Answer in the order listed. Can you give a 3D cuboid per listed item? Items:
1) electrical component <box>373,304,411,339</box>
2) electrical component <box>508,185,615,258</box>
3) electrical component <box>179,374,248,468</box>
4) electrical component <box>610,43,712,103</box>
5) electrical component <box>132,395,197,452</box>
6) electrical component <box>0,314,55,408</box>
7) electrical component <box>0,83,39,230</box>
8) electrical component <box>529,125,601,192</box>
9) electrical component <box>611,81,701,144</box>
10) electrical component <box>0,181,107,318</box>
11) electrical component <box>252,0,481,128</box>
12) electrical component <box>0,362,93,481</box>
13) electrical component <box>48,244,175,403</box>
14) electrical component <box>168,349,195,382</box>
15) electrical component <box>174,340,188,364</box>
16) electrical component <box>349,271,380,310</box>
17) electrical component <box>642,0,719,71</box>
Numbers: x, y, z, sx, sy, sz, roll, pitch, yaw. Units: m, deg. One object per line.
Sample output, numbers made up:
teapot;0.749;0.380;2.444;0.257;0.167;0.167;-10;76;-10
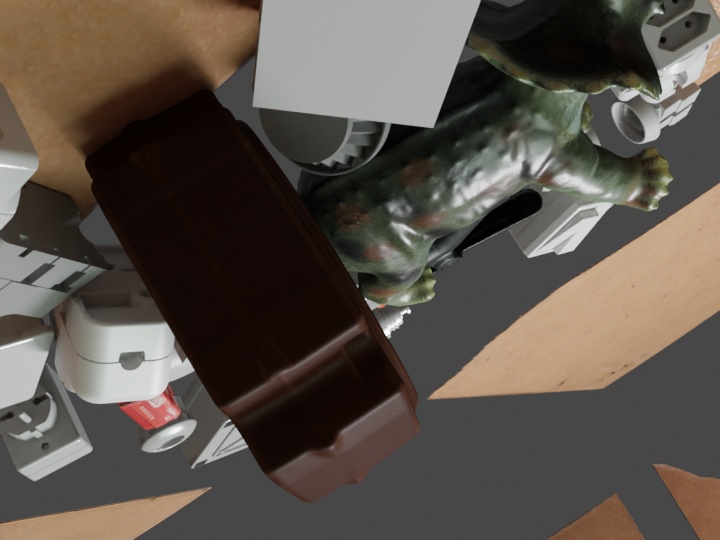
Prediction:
electrical component;0.012;0.055;1.029;0.078;0.040;0.040;-29;162;-7
electrical component;0.177;-0.052;0.975;0.062;0.061;0.096;-14;155;-42
electrical component;-0.108;0.125;0.999;0.109;0.056;0.108;-17;157;-36
electrical component;0.214;-0.158;0.764;0.078;0.058;0.057;-31;165;2
electrical component;-0.165;0.113;0.872;0.048;0.062;0.048;-27;162;-10
electrical component;-0.234;0.049;0.622;0.100;0.048;0.099;-18;158;-34
electrical component;-0.187;-0.039;0.464;0.089;0.050;0.056;-40;159;24
electrical component;0.161;-0.093;0.870;0.055;0.045;0.045;-27;161;-9
electrical component;0.241;-0.136;0.884;0.055;0.048;0.066;-35;163;-12
electrical component;-0.183;-0.011;0.545;0.056;0.050;0.089;-35;161;12
electrical component;0.004;-0.133;0.461;0.089;0.061;0.150;6;153;-6
electrical component;-0.226;0.099;0.737;0.047;0.065;0.076;-27;161;-10
electrical component;-0.143;0.032;0.615;0.054;0.095;0.059;-2;118;-28
electrical component;-0.154;0.065;0.794;0.077;0.044;0.079;-14;155;-40
electrical component;-0.111;0.028;0.747;0.066;0.055;0.048;-13;155;-42
electrical component;0.000;0.000;0.858;0.083;0.047;0.075;-29;161;-6
electrical component;0.189;-0.169;0.699;0.047;0.065;0.076;-32;-170;2
